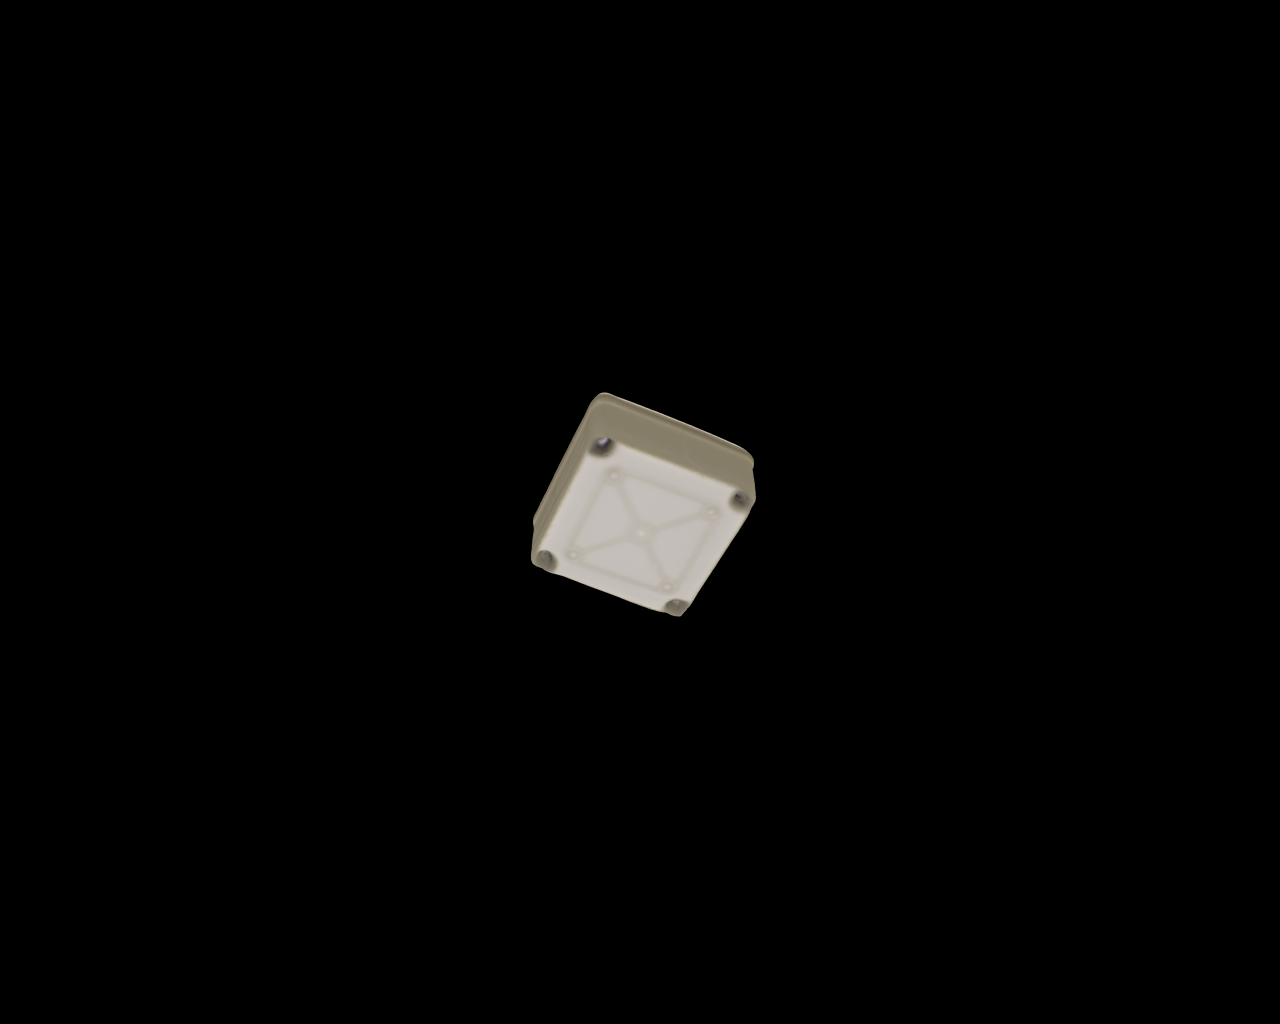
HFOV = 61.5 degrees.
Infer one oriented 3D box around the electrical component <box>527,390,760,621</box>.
[{"bbox_3d":[0.001,-0.003,0.650,0.109,0.108,0.056,21,32,-14],"label":"electrical component"}]
